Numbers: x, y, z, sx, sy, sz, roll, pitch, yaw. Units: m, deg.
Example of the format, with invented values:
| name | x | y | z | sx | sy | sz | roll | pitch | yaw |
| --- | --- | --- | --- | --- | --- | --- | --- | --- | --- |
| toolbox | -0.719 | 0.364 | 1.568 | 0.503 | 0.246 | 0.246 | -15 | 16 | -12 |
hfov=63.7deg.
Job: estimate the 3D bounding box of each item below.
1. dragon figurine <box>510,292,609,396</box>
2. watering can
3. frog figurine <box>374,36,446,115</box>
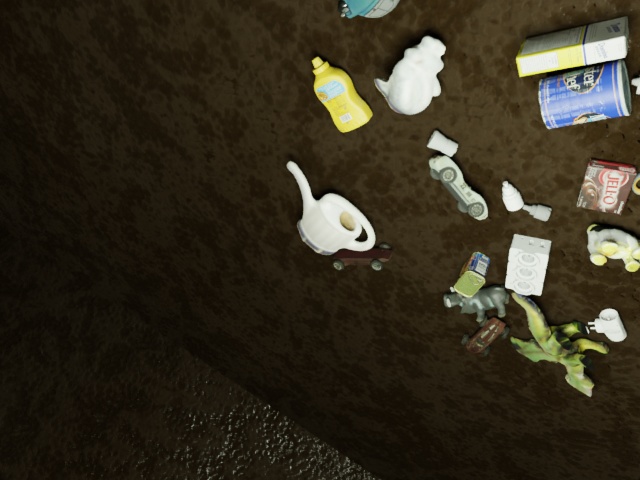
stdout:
| name | x | y | z | sx | sy | sz | roll | pitch | yaw |
| --- | --- | --- | --- | --- | --- | --- | --- | --- | --- |
| dragon figurine | 0.640 | 0.299 | 1.468 | 0.410 | 0.124 | 0.238 | 40 | 149 | -1 |
| watering can | 0.005 | -0.077 | 1.522 | 0.346 | 0.106 | 0.220 | 40 | 141 | -7 |
| frog figurine | 0.213 | -0.348 | 1.102 | 0.136 | 0.125 | 0.157 | 20 | 143 | -38 |
